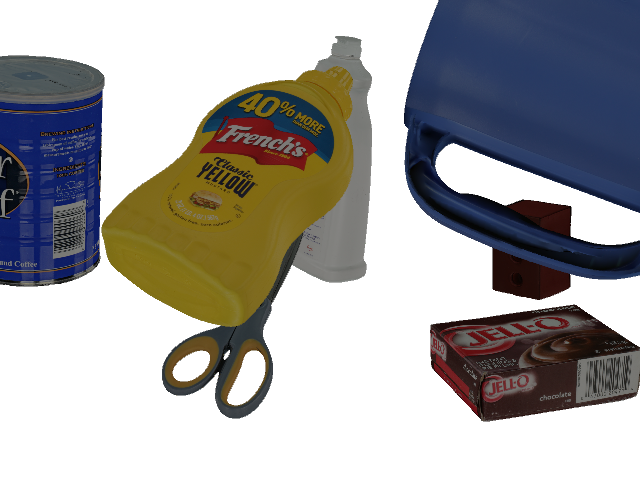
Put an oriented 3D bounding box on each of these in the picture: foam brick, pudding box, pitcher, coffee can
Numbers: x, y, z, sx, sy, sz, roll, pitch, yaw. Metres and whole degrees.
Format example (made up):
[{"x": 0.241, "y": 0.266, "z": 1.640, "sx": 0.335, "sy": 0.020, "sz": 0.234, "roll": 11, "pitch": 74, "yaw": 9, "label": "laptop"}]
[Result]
[{"x": 0.189, "y": 0.008, "z": 0.953, "sx": 0.053, "sy": 0.078, "sz": 0.051, "roll": 12, "pitch": 22, "yaw": 43, "label": "foam brick"}, {"x": 0.139, "y": 0.078, "z": 0.704, "sx": 0.113, "sy": 0.039, "sz": 0.090, "roll": -5, "pitch": 17, "yaw": -14, "label": "pudding box"}, {"x": 0.167, "y": -0.063, "z": 0.530, "sx": 0.243, "sy": 0.149, "sz": 0.144, "roll": 25, "pitch": 38, "yaw": 10, "label": "pitcher"}, {"x": -0.208, "y": -0.052, "z": 0.764, "sx": 0.103, "sy": 0.140, "sz": 0.103, "roll": 5, "pitch": 23, "yaw": -2, "label": "coffee can"}]

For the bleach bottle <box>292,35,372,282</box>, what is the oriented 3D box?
[{"x": 0.017, "y": -0.089, "z": 1.139, "sx": 0.067, "sy": 0.251, "sz": 0.103, "roll": -8, "pitch": 25, "yaw": -41, "label": "bleach bottle"}]

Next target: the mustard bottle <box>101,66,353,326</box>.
[{"x": -0.035, "y": -0.041, "z": 0.632, "sx": 0.096, "sy": 0.191, "sz": 0.058, "roll": 24, "pitch": -36, "yaw": 20, "label": "mustard bottle"}]

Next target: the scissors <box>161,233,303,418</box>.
[{"x": -0.070, "y": 0.061, "z": 0.866, "sx": 0.096, "sy": 0.016, "sz": 0.201, "roll": -1, "pitch": 43, "yaw": 7, "label": "scissors"}]
